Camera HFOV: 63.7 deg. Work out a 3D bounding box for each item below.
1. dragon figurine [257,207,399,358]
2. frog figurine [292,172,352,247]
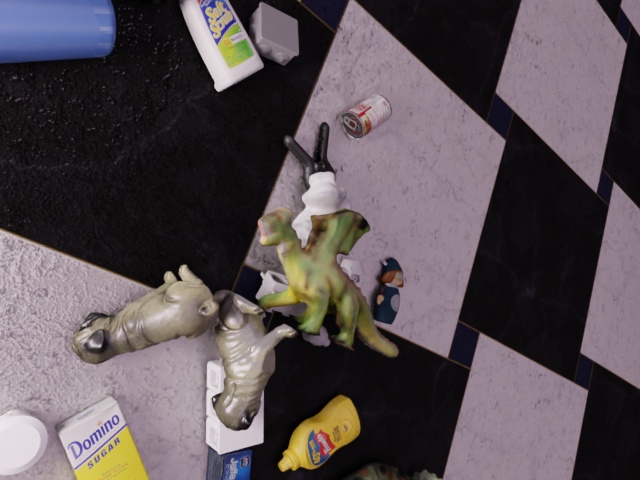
[{"bbox_3d":[0.037,0.062,0.955,0.406,0.244,0.122,25,-8,-35],"label":"dragon figurine"},{"bbox_3d":[0.003,-0.053,1.052,0.138,0.159,0.122,-26,0,-18],"label":"frog figurine"}]
